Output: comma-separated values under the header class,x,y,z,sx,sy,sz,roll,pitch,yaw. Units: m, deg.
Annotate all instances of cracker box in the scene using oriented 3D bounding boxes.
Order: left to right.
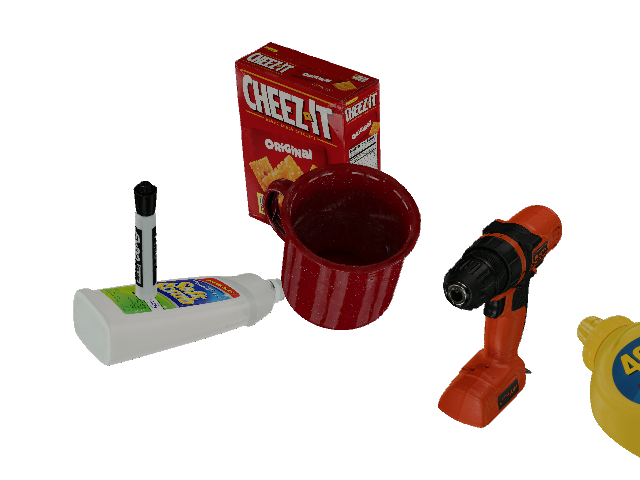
class,x,y,z,sx,sy,sz,roll,pitch,yaw
cracker box,-0.014,-0.101,1.233,0.164,0.214,0.072,25,44,33

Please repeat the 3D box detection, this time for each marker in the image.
class,x,y,z,sx,sy,sz,roll,pitch,yaw
marker,-0.147,0.001,0.900,0.020,0.121,0.020,4,39,-4

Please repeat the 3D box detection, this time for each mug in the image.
class,x,y,z,sx,sy,sz,roll,pitch,yaw
mug,0.006,0.002,0.734,0.117,0.081,0.093,33,55,18

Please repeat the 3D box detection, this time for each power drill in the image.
class,x,y,z,sx,sy,sz,roll,pitch,yaw
power drill,0.156,0.074,0.971,0.057,0.188,0.184,24,32,28

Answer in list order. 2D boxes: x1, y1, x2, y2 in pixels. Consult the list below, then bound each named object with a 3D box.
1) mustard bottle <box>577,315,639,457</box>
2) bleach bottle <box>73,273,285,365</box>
class,x,y,z,sx,sy,sz,roll,pitch,yaw
mustard bottle,0.214,0.096,0.617,0.096,0.058,0.192,-19,31,-19
bleach bottle,-0.158,0.079,1.272,0.250,0.068,0.103,-12,31,-34
